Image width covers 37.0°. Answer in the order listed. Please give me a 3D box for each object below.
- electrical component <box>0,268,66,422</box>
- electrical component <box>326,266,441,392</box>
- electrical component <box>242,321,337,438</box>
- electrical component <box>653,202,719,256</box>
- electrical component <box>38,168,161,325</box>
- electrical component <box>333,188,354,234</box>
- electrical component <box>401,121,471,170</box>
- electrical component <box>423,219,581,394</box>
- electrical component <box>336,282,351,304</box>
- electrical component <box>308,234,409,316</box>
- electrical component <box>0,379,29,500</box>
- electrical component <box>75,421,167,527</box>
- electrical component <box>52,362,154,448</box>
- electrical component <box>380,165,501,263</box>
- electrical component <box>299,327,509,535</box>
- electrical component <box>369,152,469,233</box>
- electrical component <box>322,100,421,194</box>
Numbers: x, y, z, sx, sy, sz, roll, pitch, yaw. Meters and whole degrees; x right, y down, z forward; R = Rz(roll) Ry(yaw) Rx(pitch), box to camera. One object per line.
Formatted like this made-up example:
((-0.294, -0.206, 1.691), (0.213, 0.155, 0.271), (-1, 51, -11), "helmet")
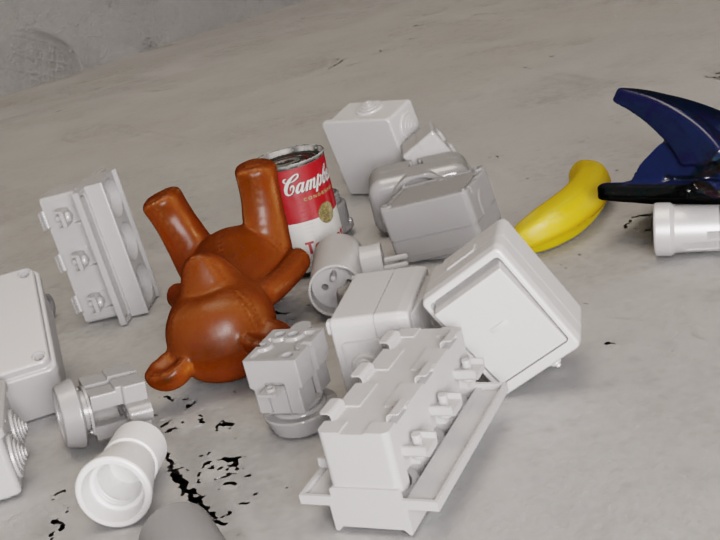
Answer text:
((-0.279, 0.064, 0.795), (0.109, 0.056, 0.108), (-17, 46, -10), "electrical component")
((0.021, 0.044, 0.701), (0.061, 0.061, 0.096), (-8, 21, 16), "electrical component")
((-0.041, 0.071, 0.675), (0.048, 0.055, 0.066), (-4, 22, 25), "electrical component")
((0.241, -0.031, 0.795), (0.046, 0.040, 0.040), (-1, 23, 17), "electrical component")
((-0.229, -0.019, 0.944), (0.063, 0.121, 0.078), (-13, 19, 9), "electrical component")
((-0.034, -0.061, 1.020), (0.048, 0.062, 0.048), (-12, 20, 4), "electrical component")
((0.062, -0.093, 1.055), (0.077, 0.065, 0.047), (-39, 16, 14), "electrical component")
((0.092, 0.029, 0.661), (0.062, 0.096, 0.061), (-38, 11, 23), "electrical component")
((0.017, 0.024, 0.785), (0.062, 0.043, 0.043), (-17, 20, -13), "electrical component")
((0.000, 0.000, 0.859), (0.079, 0.044, 0.077), (-12, 20, 5), "electrical component")
((-0.267, 0.121, 0.697), (0.100, 0.048, 0.100), (-17, 20, -11), "electrical component")
((-0.138, 0.117, 0.638), (0.044, 0.044, 0.065), (-11, 15, 6), "electrical component")
((-0.174, 0.092, 0.723), (0.055, 0.048, 0.066), (-13, 18, -22), "electrical component")
((0.065, -0.042, 0.918), (0.096, 0.061, 0.061), (-12, 19, 28), "electrical component")
((0.025, 0.082, 0.592), (0.079, 0.063, 0.121), (-3, 22, 27), "electrical component")
((0.057, -0.071, 0.999), (0.095, 0.053, 0.059), (-12, 20, 5), "electrical component")
((0.021, -0.128, 1.115), (0.100, 0.099, 0.048), (3, 38, 39), "electrical component")
